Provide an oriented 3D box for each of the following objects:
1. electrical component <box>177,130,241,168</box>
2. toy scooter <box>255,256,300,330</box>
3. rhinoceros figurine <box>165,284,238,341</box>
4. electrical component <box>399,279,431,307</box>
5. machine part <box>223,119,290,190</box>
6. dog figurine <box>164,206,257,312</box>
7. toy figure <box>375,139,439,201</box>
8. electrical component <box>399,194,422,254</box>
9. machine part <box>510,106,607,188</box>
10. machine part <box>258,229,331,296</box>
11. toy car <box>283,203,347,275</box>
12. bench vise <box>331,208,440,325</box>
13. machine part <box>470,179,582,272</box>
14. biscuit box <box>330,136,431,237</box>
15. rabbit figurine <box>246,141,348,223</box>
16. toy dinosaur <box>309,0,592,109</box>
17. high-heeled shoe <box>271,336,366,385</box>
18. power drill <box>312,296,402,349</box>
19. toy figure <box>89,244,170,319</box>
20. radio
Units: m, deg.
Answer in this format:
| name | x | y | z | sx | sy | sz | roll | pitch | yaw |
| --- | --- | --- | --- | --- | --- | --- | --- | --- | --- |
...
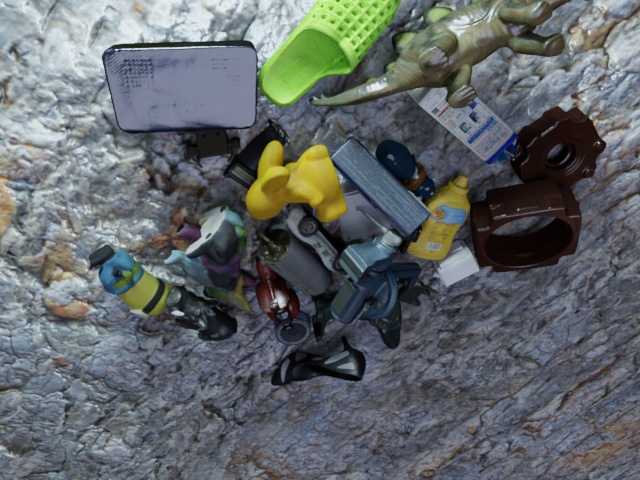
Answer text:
| name | x | y | z | sx | sy | sz | roll | pitch | yaw |
| --- | --- | --- | --- | --- | --- | --- | --- | --- | --- |
| electrical component | -0.191 | -0.170 | 0.940 | 0.102 | 0.045 | 0.078 | -16 | 98 | -3 |
| toy scooter | -0.087 | 0.124 | 1.111 | 0.075 | 0.135 | 0.183 | -20 | 128 | 1 |
| rhinoceros figurine | -0.247 | 0.153 | 1.098 | 0.190 | 0.112 | 0.073 | 47 | 61 | -45 |
| electrical component | 0.208 | 0.118 | 1.233 | 0.094 | 0.021 | 0.063 | 29 | 115 | -28 |
| machine part | -0.109 | -0.150 | 0.973 | 0.084 | 0.039 | 0.139 | 32 | 116 | -20 |
| dog figurine | -0.180 | 0.049 | 1.053 | 0.192 | 0.108 | 0.219 | -21 | 133 | 26 |
| toy figure | 0.168 | -0.132 | 1.027 | 0.064 | 0.058 | 0.154 | -32 | 130 | 28 |
| electrical component | 0.172 | -0.030 | 1.091 | 0.048 | 0.075 | 0.119 | 12 | 125 | -19 |
| machine part | 0.466 | -0.171 | 1.058 | 0.179 | 0.056 | 0.179 | -4 | 125 | -6 |
| machine part | -0.048 | 0.048 | 1.074 | 0.079 | 0.079 | 0.243 | -33 | 140 | 13 |
| toy car | -0.002 | -0.003 | 1.074 | 0.056 | 0.074 | 0.201 | -35 | 124 | 11 |
| bench vise | 0.127 | 0.067 | 1.058 | 0.240 | 0.129 | 0.223 | 1 | 117 | -42 |
| machine part | 0.414 | -0.026 | 1.097 | 0.201 | 0.087 | 0.201 | -9 | 140 | 13 |
| biscuit box | 0.106 | -0.096 | 0.973 | 0.063 | 0.059 | 0.202 | -44 | 90 | 0 |
| rabbit figurine | -0.053 | -0.089 | 0.946 | 0.173 | 0.122 | 0.162 | -21 | 148 | 5 |
| toy dinosaur | 0.194 | -0.289 | 0.832 | 0.472 | 0.199 | 0.104 | -20 | 126 | 13 |
| high-heeled shoe | -0.005 | 0.319 | 1.258 | 0.249 | 0.145 | 0.086 | -35 | 123 | 11 |
| power drill | 0.086 | 0.176 | 1.216 | 0.207 | 0.086 | 0.231 | -5 | 124 | -3 |
| toy figure | -0.371 | 0.083 | 1.060 | 0.089 | 0.082 | 0.180 | -24 | 124 | 9 |
| radio | -0.212 | -0.242 | 0.853 | 0.230 | 0.073 | 0.131 | -4 | 116 | -7 |
